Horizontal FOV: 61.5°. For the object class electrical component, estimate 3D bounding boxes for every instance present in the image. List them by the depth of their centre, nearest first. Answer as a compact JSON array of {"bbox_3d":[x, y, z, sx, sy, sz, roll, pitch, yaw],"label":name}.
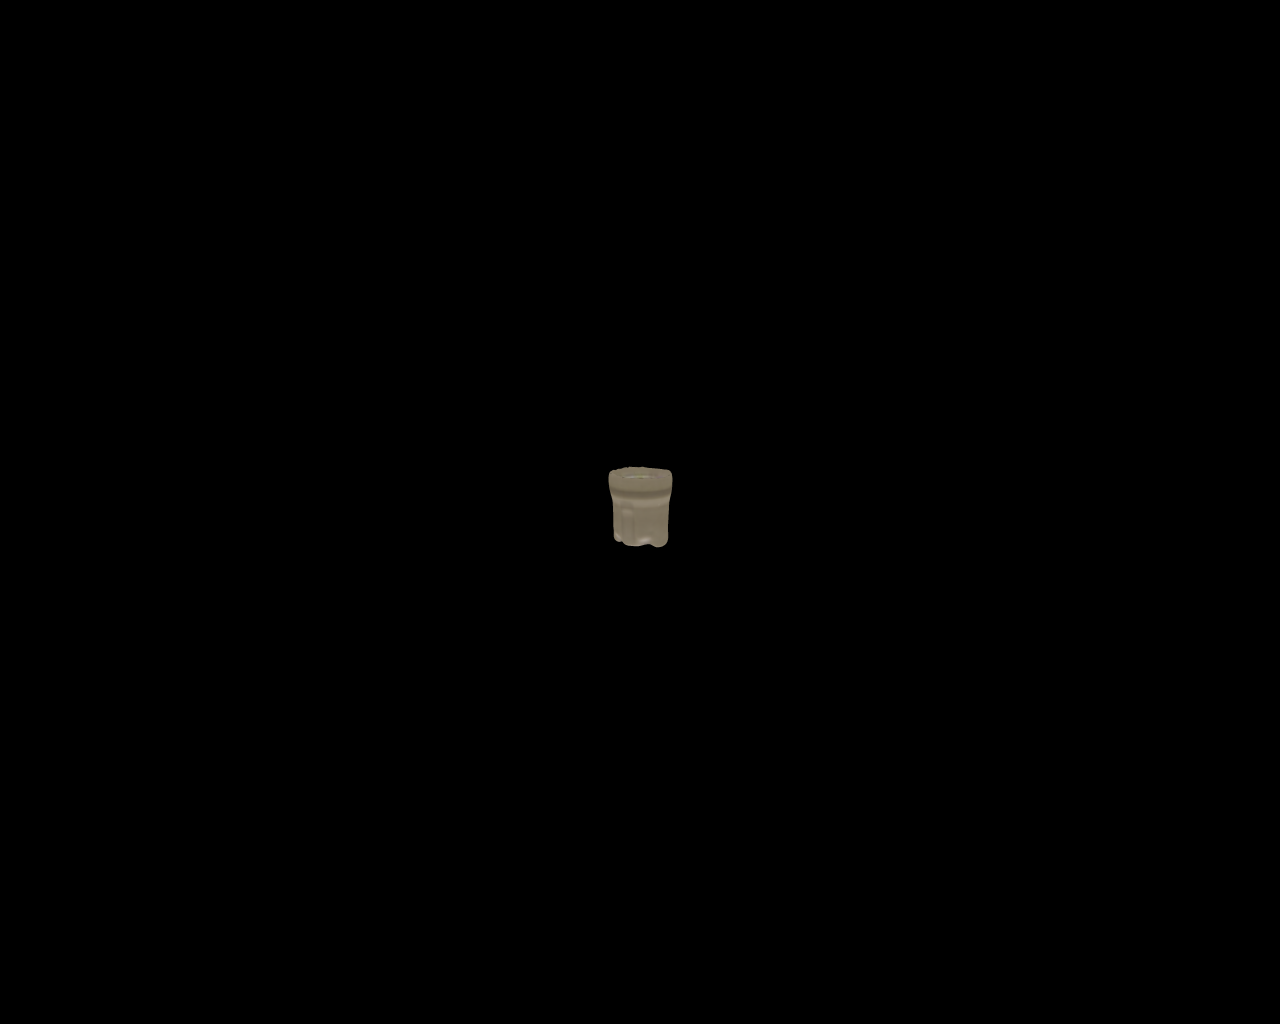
[{"bbox_3d":[0.001,-0.003,0.650,0.040,0.046,0.040,0,14,0],"label":"electrical component"}]
